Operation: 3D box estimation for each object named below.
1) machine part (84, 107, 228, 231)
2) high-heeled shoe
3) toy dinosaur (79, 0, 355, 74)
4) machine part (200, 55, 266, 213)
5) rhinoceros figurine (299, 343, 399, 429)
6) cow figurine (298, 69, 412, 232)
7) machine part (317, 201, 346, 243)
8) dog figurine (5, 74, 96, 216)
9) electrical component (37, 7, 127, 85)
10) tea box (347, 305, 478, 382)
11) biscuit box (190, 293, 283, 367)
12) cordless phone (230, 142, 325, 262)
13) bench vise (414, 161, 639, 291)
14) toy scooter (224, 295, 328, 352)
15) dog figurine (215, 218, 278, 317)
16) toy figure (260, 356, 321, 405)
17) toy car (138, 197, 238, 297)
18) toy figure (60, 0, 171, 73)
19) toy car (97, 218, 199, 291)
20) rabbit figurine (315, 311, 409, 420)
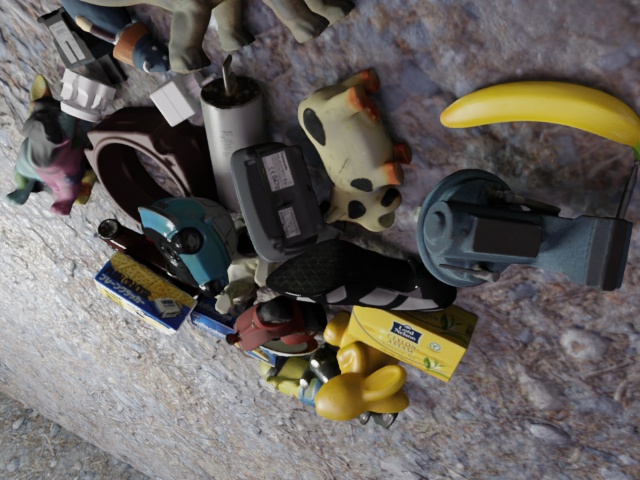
[{"bbox_3d":[-0.249,-0.098,0.830,0.201,0.087,0.201,8,135,29],"label":"machine part"},{"bbox_3d":[0.060,0.066,0.752,0.249,0.086,0.145,-6,149,25],"label":"high-heeled shoe"},{"bbox_3d":[-0.128,-0.283,0.548,0.472,0.105,0.198,-3,121,26],"label":"toy dinosaur"},{"bbox_3d":[-0.108,-0.122,0.709,0.079,0.079,0.243,20,139,18],"label":"machine part"},{"bbox_3d":[0.054,0.269,0.971,0.190,0.112,0.073,36,115,19],"label":"rhinoceros figurine"},{"bbox_3d":[0.039,-0.089,0.635,0.127,0.085,0.194,-8,127,34],"label":"cow figurine"},{"bbox_3d":[-0.002,-0.002,0.788,0.084,0.039,0.139,39,143,3],"label":"machine part"},{"bbox_3d":[-0.431,-0.159,0.891,0.108,0.192,0.219,19,111,-7],"label":"dog figurine"},{"bbox_3d":[-0.324,-0.265,0.745,0.075,0.048,0.119,3,130,35],"label":"electrical component"},{"bbox_3d":[0.134,0.127,0.797,0.170,0.068,0.098,24,139,16],"label":"tea box"},{"bbox_3d":[-0.159,0.169,1.055,0.203,0.063,0.059,22,138,16],"label":"biscuit box"},{"bbox_3d":[-0.054,-0.048,0.710,0.184,0.089,0.146,162,91,-87],"label":"cordless phone"},{"bbox_3d":[0.185,-0.013,0.563,0.241,0.224,0.128,-156,61,-70],"label":"bench vise"},{"bbox_3d":[-0.076,0.141,0.880,0.135,0.183,0.075,-29,68,18],"label":"toy scooter"},{"bbox_3d":[-0.121,0.045,0.897,0.121,0.172,0.190,55,180,10],"label":"dog figurine"},{"bbox_3d":[-0.033,0.272,1.058,0.180,0.089,0.082,11,140,16],"label":"toy figure"},{"bbox_3d":[-0.165,-0.003,0.743,0.109,0.103,0.161,19,146,44],"label":"toy car"},{"bbox_3d":[-0.253,-0.267,0.681,0.154,0.064,0.058,41,177,-14],"label":"toy figure"},{"bbox_3d":[-0.288,0.024,0.917,0.202,0.053,0.089,26,156,9],"label":"toy car"},{"bbox_3d":[0.066,0.221,0.860,0.163,0.173,0.121,15,133,30],"label":"rabbit figurine"}]
